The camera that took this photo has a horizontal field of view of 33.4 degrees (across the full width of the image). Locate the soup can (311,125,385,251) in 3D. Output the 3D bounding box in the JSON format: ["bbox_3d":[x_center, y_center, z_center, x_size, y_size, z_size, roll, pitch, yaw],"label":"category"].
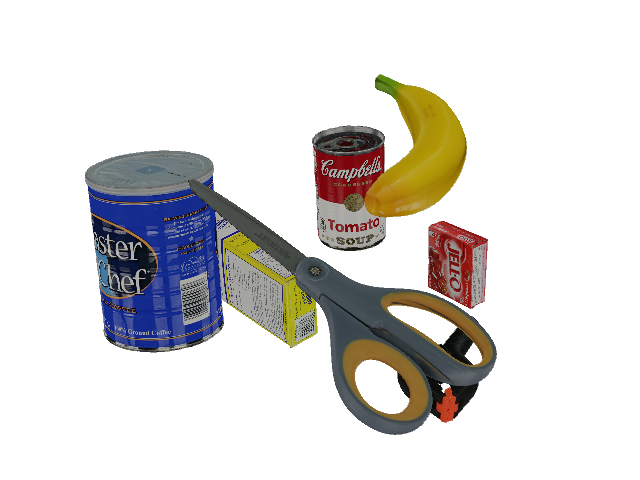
[{"bbox_3d":[0.028,-0.050,1.013,0.068,0.102,0.068,-3,27,1],"label":"soup can"}]

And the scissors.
[{"bbox_3d":[-0.005,0.036,0.573,0.202,0.096,0.016,24,-38,11],"label":"scissors"}]

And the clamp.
[{"bbox_3d":[0.122,0.120,1.070,0.120,0.039,0.171,-10,30,-10],"label":"clamp"}]

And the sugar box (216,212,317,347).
[{"bbox_3d":[-0.077,0.039,1.198,0.048,0.093,0.176,-26,41,-31],"label":"sugar box"}]

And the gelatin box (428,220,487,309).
[{"bbox_3d":[0.166,0.029,1.299,0.030,0.089,0.073,-23,34,-34],"label":"gelatin box"}]

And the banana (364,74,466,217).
[{"bbox_3d":[0.068,-0.063,0.746,0.069,0.037,0.197,4,30,2],"label":"banana"}]

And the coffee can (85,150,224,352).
[{"bbox_3d":[-0.134,0.007,0.879,0.103,0.140,0.103,-2,21,1],"label":"coffee can"}]
